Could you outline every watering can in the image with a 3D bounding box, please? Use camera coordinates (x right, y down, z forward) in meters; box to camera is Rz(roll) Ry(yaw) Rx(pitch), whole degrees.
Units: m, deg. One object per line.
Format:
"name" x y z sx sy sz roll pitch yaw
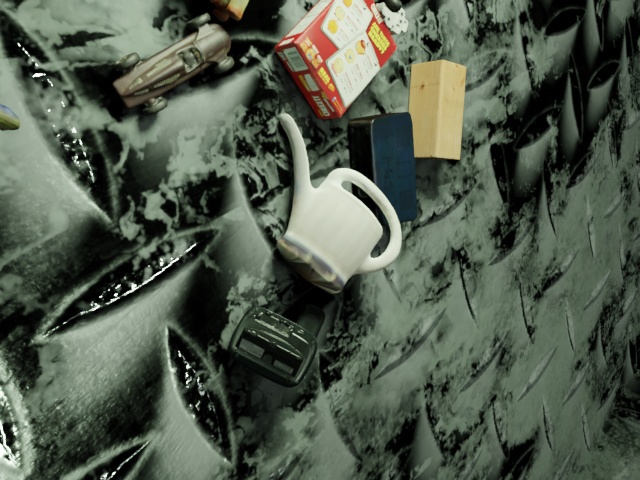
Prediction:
"watering can" 0.003 -0.048 0.949 0.345 0.104 0.227 41 75 -16

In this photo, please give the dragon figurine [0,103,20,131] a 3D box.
"dragon figurine" -0.545 -0.137 0.480 0.405 0.124 0.243 35 90 -36
